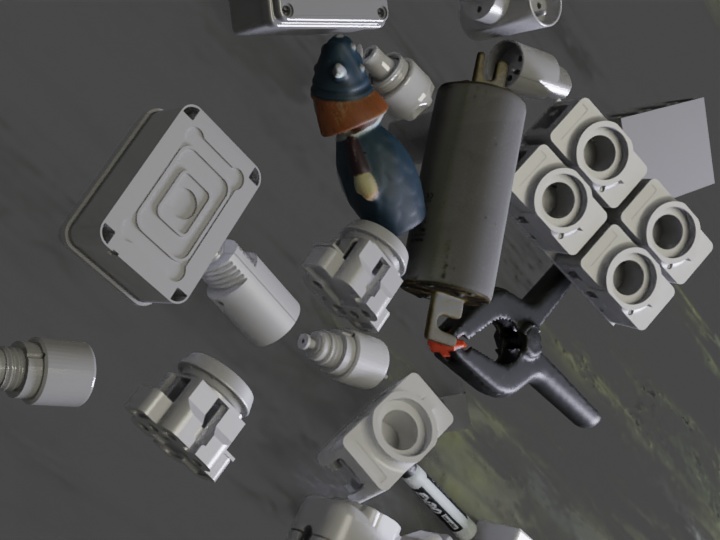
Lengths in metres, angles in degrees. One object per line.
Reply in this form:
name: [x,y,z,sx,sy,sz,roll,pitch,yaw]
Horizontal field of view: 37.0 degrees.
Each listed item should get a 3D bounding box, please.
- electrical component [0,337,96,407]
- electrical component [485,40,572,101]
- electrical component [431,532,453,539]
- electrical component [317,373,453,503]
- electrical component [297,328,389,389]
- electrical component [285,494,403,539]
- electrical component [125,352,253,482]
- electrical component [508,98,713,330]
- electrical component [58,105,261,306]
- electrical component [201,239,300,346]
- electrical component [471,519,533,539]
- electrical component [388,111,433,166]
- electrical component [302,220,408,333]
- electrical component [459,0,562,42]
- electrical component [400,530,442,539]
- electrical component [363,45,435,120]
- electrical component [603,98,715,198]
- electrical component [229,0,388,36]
electrical component: [-0.194,0.059,0.635,0.078,0.040,0.040,10,83,-42]
electrical component: [0.154,-0.173,0.953,0.081,0.043,0.043,7,85,-43]
electrical component: [0.067,0.247,0.877,0.035,0.035,0.061,-34,114,-38]
electrical component: [0.021,0.125,0.810,0.050,0.056,0.089,50,54,1]
electrical component: [-0.014,0.063,0.800,0.078,0.040,0.040,23,75,-40]
electrical component: [-0.007,0.207,0.796,0.095,0.054,0.059,40,64,-35]
electrical component: [-0.107,0.092,0.703,0.078,0.058,0.057,52,61,-29]
electrical component: [0.212,-0.048,0.941,0.186,0.060,0.105,45,81,-16]
electrical component: [-0.127,-0.041,0.685,0.078,0.057,0.113,46,61,-32]
electrical component: [-0.082,0.010,0.736,0.081,0.043,0.043,51,58,-30]
electrical component: [0.126,0.269,0.922,0.083,0.047,0.075,45,61,-33]
electrical component: [0.073,-0.104,0.970,0.043,0.077,0.079,-35,112,-67]
electrical component: [0.000,0.000,0.802,0.078,0.058,0.057,50,61,-30]
electrical component: [0.113,-0.221,0.892,0.079,0.077,0.043,6,86,-42]
electrical component: [0.031,0.228,0.753,0.057,0.058,0.078,-3,92,-45]
electrical component: [0.025,-0.148,0.835,0.062,0.043,0.043,41,64,-33]
electrical component: [0.277,-0.112,1.053,0.150,0.062,0.089,-18,102,-41]
electrical component: [-0.040,-0.224,0.767,0.109,0.056,0.108,-11,97,-42]
